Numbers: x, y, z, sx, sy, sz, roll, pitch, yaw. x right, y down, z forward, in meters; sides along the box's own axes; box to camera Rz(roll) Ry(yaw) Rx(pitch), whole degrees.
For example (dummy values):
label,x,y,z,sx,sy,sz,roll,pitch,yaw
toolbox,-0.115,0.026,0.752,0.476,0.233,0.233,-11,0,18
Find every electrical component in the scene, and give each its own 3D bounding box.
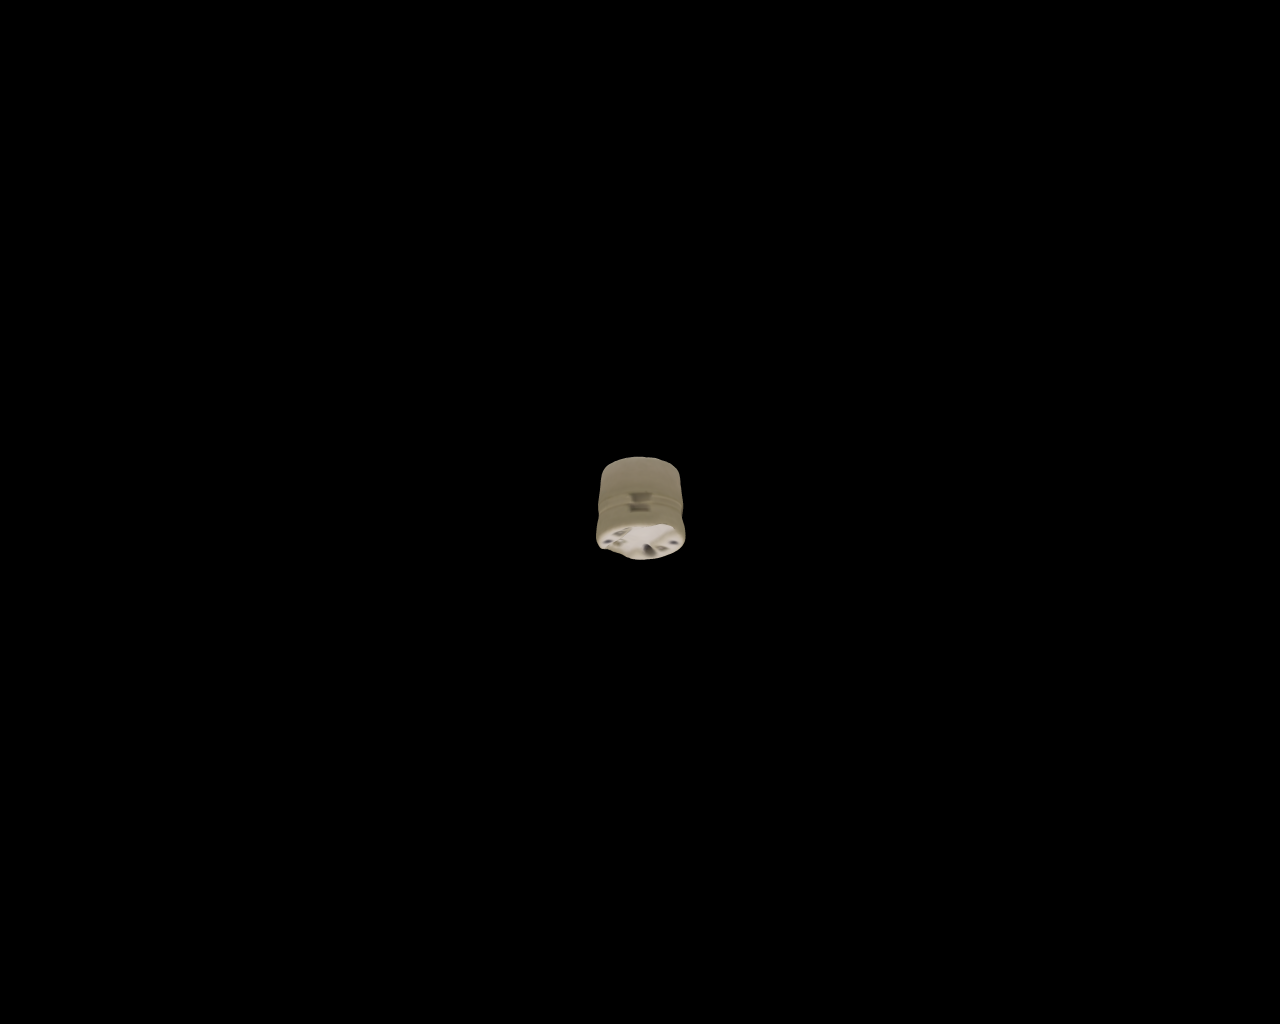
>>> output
label,x,y,z,sx,sy,sz,roll,pitch,yaw
electrical component,0.001,-0.003,0.650,0.055,0.047,0.055,0,-24,0
